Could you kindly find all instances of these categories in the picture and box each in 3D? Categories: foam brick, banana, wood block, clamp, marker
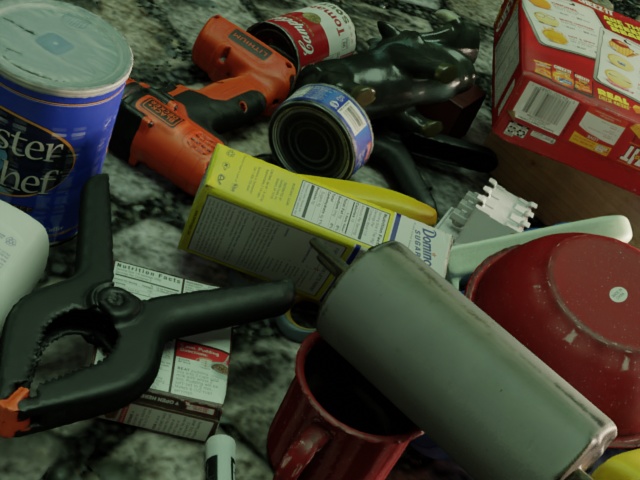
[{"bbox_3d":[0.111,-0.137,1.042,0.078,0.051,0.052,38,41,16],"label":"foam brick"},{"bbox_3d":[-0.004,-0.028,0.854,0.197,0.037,0.070,3,22,-26],"label":"banana"},{"bbox_3d":[0.257,-0.050,0.989,0.090,0.090,0.206,-18,55,-41],"label":"wood block"},{"bbox_3d":[0.078,-0.092,0.979,0.120,0.039,0.171,-25,61,-41],"label":"clamp"},{"bbox_3d":[-0.058,0.167,0.622,0.020,0.020,0.121,13,40,-16],"label":"marker"},{"bbox_3d":[-0.116,0.049,0.650,0.164,0.036,0.209,24,40,5],"label":"clamp"}]

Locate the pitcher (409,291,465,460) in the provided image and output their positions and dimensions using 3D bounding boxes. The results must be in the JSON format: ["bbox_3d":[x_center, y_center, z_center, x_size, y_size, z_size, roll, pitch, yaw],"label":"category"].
[{"bbox_3d":[0.175,0.087,0.751,0.242,0.149,0.145,-5,67,-28],"label":"pitcher"}]

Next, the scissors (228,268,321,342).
[{"bbox_3d":[0.025,0.032,0.827,0.201,0.016,0.096,-6,49,-32],"label":"scissors"}]

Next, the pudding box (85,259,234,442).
[{"bbox_3d":[-0.104,0.070,0.695,0.090,0.039,0.113,14,37,-12],"label":"pudding box"}]

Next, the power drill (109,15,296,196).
[{"bbox_3d":[-0.121,-0.128,0.903,0.184,0.057,0.187,37,42,9],"label":"power drill"}]

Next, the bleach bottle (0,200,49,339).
[{"bbox_3d":[-0.251,0.066,0.601,0.102,0.068,0.250,23,40,0],"label":"bleach bottle"}]

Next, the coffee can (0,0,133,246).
[{"bbox_3d":[-0.195,-0.079,0.735,0.102,0.140,0.103,15,39,-13],"label":"coffee can"}]

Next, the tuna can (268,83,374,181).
[{"bbox_3d":[0.000,-0.085,0.892,0.086,0.086,0.033,33,44,10],"label":"tuna can"}]

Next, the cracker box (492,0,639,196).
[{"bbox_3d":[0.238,-0.141,0.954,0.164,0.072,0.213,21,36,-6],"label":"cracker box"}]

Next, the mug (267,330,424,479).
[{"bbox_3d":[0.010,0.119,0.664,0.093,0.082,0.117,35,39,13],"label":"mug"}]

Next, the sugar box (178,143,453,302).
[{"bbox_3d":[-0.005,0.001,0.753,0.176,0.093,0.048,19,58,-8],"label":"sugar box"}]

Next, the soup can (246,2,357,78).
[{"bbox_3d":[-0.019,-0.183,1.012,0.068,0.069,0.102,39,39,17],"label":"soup can"}]

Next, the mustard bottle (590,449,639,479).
[{"bbox_3d":[0.241,0.168,0.673,0.191,0.096,0.058,-3,23,-36],"label":"mustard bottle"}]

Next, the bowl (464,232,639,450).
[{"bbox_3d":[0.174,0.048,0.670,0.162,0.055,0.162,10,48,-11],"label":"bowl"}]
